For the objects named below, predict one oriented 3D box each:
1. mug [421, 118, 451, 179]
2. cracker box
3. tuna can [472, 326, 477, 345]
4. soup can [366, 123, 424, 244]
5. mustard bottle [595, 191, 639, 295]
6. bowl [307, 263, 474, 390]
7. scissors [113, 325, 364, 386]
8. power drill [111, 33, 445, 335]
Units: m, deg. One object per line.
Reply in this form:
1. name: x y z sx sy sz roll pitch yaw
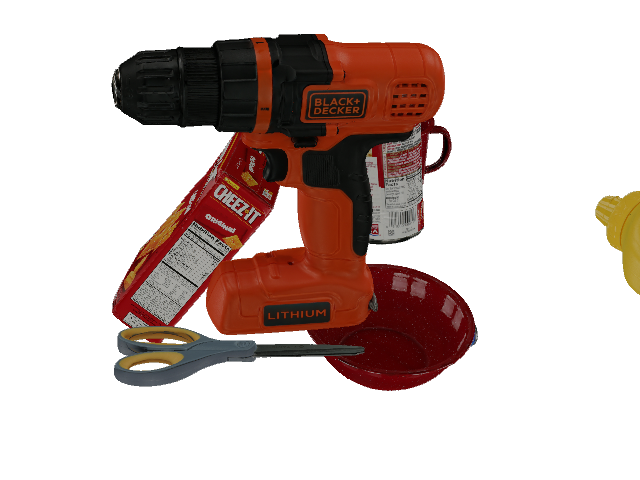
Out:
1. mug: 0.086 -0.097 1.168 0.117 0.081 0.093 -6 32 -13
2. cracker box: -0.129 -0.012 1.156 0.072 0.214 0.164 36 24 -12
3. tuna can: 0.143 0.099 1.263 0.033 0.086 0.086 -35 16 -23
4. soup can: 0.051 -0.056 0.876 0.068 0.102 0.068 -4 24 1
5. mustard bottle: 0.242 0.016 0.643 0.096 0.058 0.192 -24 35 -25
6. bowl: 0.061 0.090 1.006 0.162 0.055 0.162 4 36 -3
7. scissors: -0.074 0.095 0.841 0.202 0.016 0.096 5 22 16
8. power drill: -0.027 -0.031 0.626 0.184 0.188 0.057 -2 38 -11
